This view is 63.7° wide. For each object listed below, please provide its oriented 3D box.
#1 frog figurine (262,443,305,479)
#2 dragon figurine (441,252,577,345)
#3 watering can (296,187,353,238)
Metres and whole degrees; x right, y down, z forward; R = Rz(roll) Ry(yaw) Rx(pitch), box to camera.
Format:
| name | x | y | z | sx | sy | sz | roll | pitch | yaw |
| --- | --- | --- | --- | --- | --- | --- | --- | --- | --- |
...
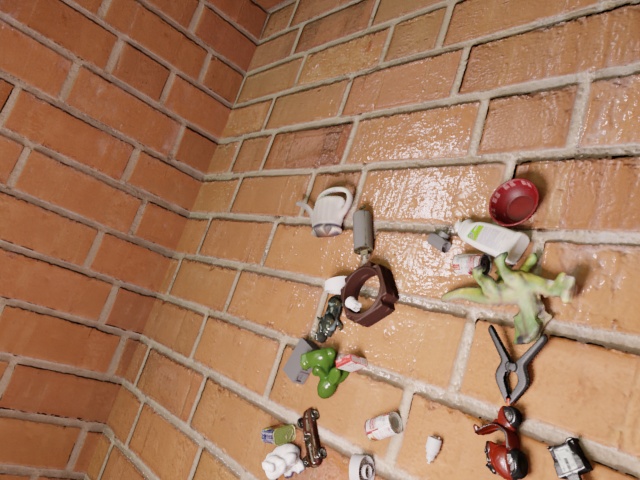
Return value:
| name | x | y | z | sx | sy | sz | roll | pitch | yaw |
| --- | --- | --- | --- | --- | --- | --- | --- | --- | --- |
| frog figurine | -0.145 | 0.775 | 1.808 | 0.158 | 0.125 | 0.136 | 29 | -32 | -37 |
| dragon figurine | 0.539 | 0.179 | 1.468 | 0.121 | 0.248 | 0.403 | 14 | -40 | -37 |
| watering can | 0.007 | -0.113 | 2.235 | 0.345 | 0.228 | 0.103 | -13 | -31 | 43 |
